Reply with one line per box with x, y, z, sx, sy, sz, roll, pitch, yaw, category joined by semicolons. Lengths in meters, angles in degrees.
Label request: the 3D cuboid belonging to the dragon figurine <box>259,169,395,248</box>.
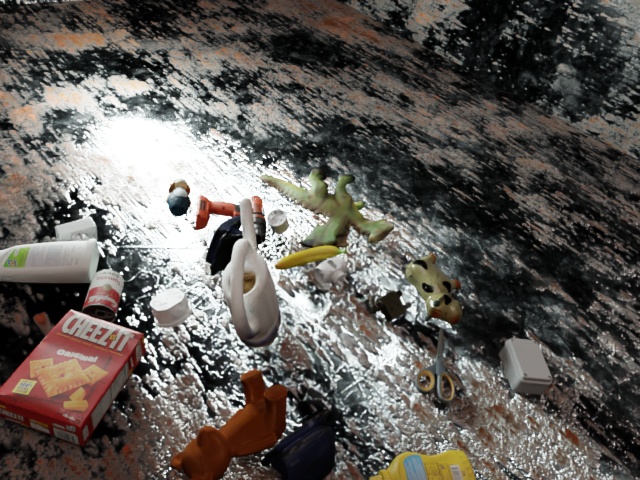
0.004;-0.073;1.445;0.410;0.119;0.249;7;47;5;dragon figurine

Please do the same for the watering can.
-0.149;0.081;1.122;0.104;0.219;0.356;-7;41;3;watering can
